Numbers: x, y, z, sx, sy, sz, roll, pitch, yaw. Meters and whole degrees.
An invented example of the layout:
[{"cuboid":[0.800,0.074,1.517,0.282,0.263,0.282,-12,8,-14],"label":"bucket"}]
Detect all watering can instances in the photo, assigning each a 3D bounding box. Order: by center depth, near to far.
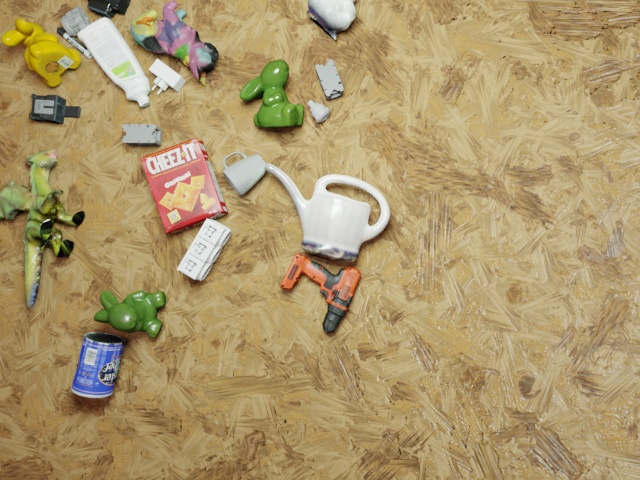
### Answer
[{"cuboid":[0.004,-0.067,1.338,0.348,0.104,0.224,14,89,1],"label":"watering can"}]

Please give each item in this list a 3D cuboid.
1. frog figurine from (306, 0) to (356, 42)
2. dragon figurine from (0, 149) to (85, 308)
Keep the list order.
[{"cuboid":[0.047,-0.632,1.362,0.139,0.122,0.158,45,102,22],"label":"frog figurine"},{"cuboid":[-0.781,-0.050,1.377,0.244,0.121,0.411,21,86,19],"label":"dragon figurine"}]
